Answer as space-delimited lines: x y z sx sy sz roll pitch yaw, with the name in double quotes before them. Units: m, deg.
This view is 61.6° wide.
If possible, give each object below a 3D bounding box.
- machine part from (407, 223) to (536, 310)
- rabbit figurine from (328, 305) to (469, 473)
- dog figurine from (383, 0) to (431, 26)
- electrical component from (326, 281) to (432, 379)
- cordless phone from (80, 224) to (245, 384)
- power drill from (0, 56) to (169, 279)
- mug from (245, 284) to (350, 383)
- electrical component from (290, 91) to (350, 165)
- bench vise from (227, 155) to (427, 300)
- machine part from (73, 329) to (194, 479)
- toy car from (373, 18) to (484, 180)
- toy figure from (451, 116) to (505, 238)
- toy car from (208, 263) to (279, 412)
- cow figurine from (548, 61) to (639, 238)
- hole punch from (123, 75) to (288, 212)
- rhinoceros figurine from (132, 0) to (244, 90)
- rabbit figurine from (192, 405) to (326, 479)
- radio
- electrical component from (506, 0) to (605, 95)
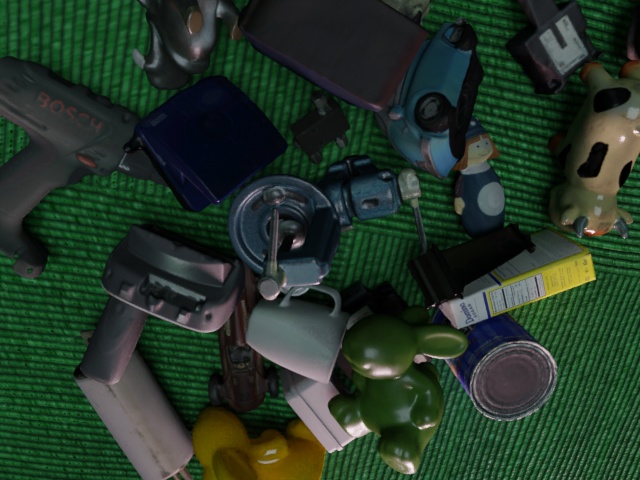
"machine part" 0.172 0.024 0.611 0.139 0.084 0.039 -24 135 8
"rabbit figurine" 0.087 0.142 0.582 0.159 0.121 0.170 -36 131 -19
"dog figurine" 0.045 -0.306 0.532 0.172 0.121 0.190 30 123 18
"electrical component" 0.069 0.120 0.682 0.115 0.058 0.134 -36 108 3
"cordless phone" -0.178 0.084 0.590 0.147 0.088 0.184 22 88 3
"power drill" -0.269 -0.060 0.570 0.232 0.086 0.207 37 104 -24
"mug" -0.026 0.096 0.601 0.107 0.081 0.109 15 117 6
"electrical component" -0.002 -0.122 0.589 0.063 0.021 0.094 -33 151 3
"bench vise" -0.003 -0.011 0.546 0.224 0.241 0.128 -1 113 9
"machine part" -0.226 0.210 0.663 0.079 0.079 0.243 -25 109 1
"toy car" 0.109 -0.152 0.574 0.103 0.109 0.161 12 82 25
"toy figure" 0.185 -0.079 0.636 0.064 0.058 0.154 -34 116 -43
"toy car" -0.099 0.123 0.665 0.089 0.053 0.201 -3 109 -3
"cow figurine" 0.318 -0.087 0.608 0.085 0.127 0.194 3 133 -5
"hole punch" -0.110 -0.100 0.549 0.142 0.092 0.115 -43 113 -24
"rhinoceros figurine" -0.130 -0.229 0.504 0.112 0.073 0.190 36 128 21
"rabbit figurine" -0.093 0.285 0.677 0.173 0.162 0.122 37 113 0
"radio" 0.003 -0.181 0.490 0.131 0.230 0.073 28 101 -10
"electrical component" 0.251 -0.229 0.599 0.075 0.048 0.119 -43 107 6
